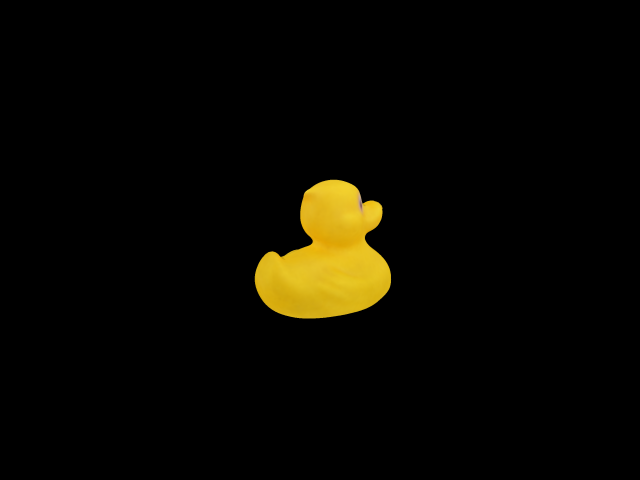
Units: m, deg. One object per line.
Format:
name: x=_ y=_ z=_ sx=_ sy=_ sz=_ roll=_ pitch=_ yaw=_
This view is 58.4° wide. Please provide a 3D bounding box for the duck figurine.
duck figurine: x=0.004 y=0.001 z=0.400 sx=0.105 sy=0.086 sz=0.077 roll=-12 pitch=23 yaw=-31
